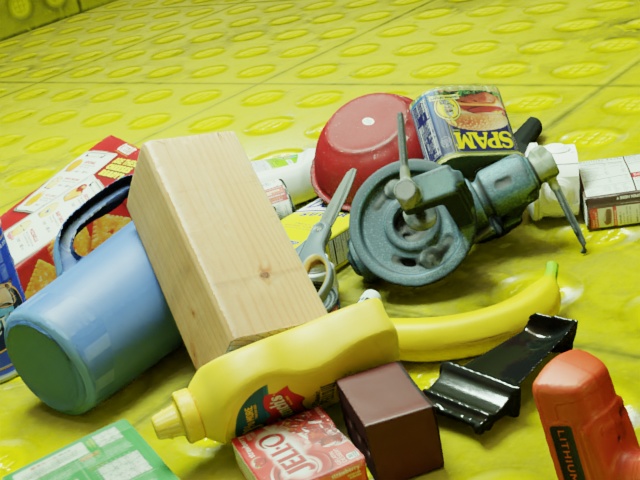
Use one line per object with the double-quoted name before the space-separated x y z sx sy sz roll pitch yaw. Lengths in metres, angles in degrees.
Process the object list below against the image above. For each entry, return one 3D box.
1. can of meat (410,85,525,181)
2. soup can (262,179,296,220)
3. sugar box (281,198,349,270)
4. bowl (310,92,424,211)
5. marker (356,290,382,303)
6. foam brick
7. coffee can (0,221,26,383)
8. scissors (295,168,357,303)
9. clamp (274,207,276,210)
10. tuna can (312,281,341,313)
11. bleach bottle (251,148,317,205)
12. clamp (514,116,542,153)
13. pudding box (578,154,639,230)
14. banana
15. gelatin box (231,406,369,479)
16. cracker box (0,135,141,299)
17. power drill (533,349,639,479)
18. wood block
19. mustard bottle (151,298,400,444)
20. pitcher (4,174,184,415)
"can of meat" 0.148 -0.109 1.089 0.101 0.084 0.058 -4 -23 -26
"soup can" -0.082 -0.023 1.189 0.102 0.068 0.068 -17 22 -11
"sugar box" -0.008 0.001 1.122 0.094 0.048 0.175 8 31 40
"bowl" 0.057 -0.107 1.141 0.162 0.055 0.162 -13 45 14
"marker" 0.025 0.080 0.949 0.020 0.020 0.121 -1 25 26
"foam brick" 0.050 0.131 0.768 0.051 0.053 0.078 -16 21 -10
"coffee can" -0.337 0.059 1.028 0.103 0.140 0.103 -10 22 4
"scissors" -0.018 0.003 1.004 0.096 0.016 0.201 -14 36 19
"clamp" -0.144 -0.015 1.121 0.171 0.120 0.039 -41 14 0
"tuna can" -0.022 0.071 0.974 0.086 0.034 0.086 -11 22 4
"bleach bottle" -0.063 -0.066 1.294 0.250 0.068 0.103 -14 22 -9
"clamp" 0.200 -0.093 1.252 0.164 0.036 0.210 -12 22 3
"pudding box" 0.311 -0.052 1.093 0.090 0.039 0.113 -9 20 12
"banana" 0.123 0.070 0.892 0.197 0.037 0.070 -15 27 -9
"gelatin box" -0.015 0.159 0.763 0.073 0.030 0.089 -19 23 -16
"cracker box" -0.276 -0.019 1.205 0.213 0.072 0.164 -39 30 -15
"power drill" 0.211 0.107 0.594 0.057 0.184 0.188 -27 17 -34
"wood block" -0.083 0.016 0.901 0.090 0.090 0.206 -10 56 -28
"mustard bottle" -0.036 0.109 0.814 0.191 0.096 0.058 -19 61 -14
"pitcher" -0.174 0.044 0.985 0.149 0.145 0.242 9 33 36
